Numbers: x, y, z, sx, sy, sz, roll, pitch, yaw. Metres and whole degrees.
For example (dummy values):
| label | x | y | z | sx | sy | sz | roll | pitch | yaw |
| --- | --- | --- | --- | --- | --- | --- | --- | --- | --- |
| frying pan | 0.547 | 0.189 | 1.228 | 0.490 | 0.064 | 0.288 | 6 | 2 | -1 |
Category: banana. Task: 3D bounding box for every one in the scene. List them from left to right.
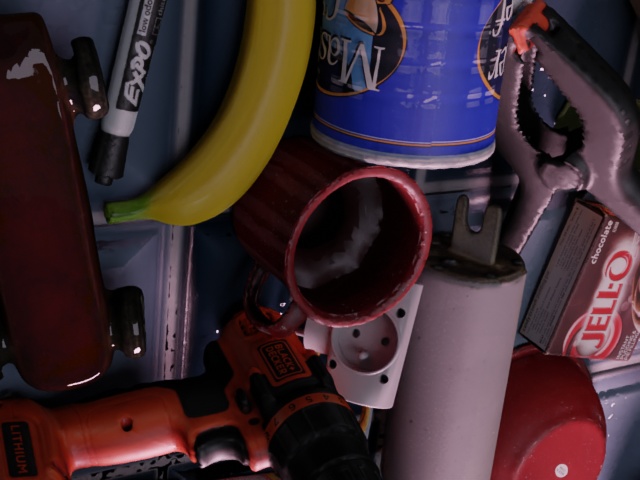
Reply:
| label | x | y | z | sx | sy | sz | roll | pitch | yaw |
| --- | --- | --- | --- | --- | --- | --- | --- | --- | --- |
| banana | -0.042 | -0.084 | 0.567 | 0.069 | 0.037 | 0.198 | 21 | 99 | -37 |

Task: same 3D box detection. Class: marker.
| label | x | y | z | sx | sy | sz | roll | pitch | yaw |
| --- | --- | --- | --- | --- | --- | --- | --- | --- | --- |
| marker | -0.097 | -0.086 | 0.542 | 0.020 | 0.020 | 0.121 | 7 | 108 | -34 |

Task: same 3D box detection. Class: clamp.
| label | x | y | z | sx | sy | sz | roll | pitch | yaw |
| --- | --- | --- | --- | --- | --- | --- | --- | --- | --- |
| clamp | 0.160 | -0.043 | 0.635 | 0.036 | 0.165 | 0.210 | -53 | 138 | -36 |

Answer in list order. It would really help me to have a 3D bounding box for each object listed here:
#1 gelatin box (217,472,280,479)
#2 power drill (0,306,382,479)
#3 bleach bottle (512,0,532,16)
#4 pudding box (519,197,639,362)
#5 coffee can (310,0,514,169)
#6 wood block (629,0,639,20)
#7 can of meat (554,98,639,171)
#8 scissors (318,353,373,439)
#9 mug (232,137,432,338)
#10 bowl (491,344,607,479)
| label | x | y | z | sx | sy | sz | roll | pitch | yaw |
| --- | --- | --- | --- | --- | --- | --- | --- | --- | --- |
| gelatin box | -0.052 | 0.198 | 0.696 | 0.073 | 0.030 | 0.089 | 1 | 110 | -34 |
| power drill | -0.072 | 0.116 | 0.560 | 0.187 | 0.185 | 0.057 | -14 | 122 | -16 |
| bleach bottle | 0.149 | -0.244 | 0.578 | 0.068 | 0.102 | 0.251 | 25 | 101 | 8 |
| pudding box | 0.205 | 0.031 | 0.775 | 0.089 | 0.039 | 0.113 | 8 | 107 | -35 |
| coffee can | 0.051 | -0.120 | 0.567 | 0.102 | 0.103 | 0.140 | -8 | 116 | -29 |
| wood block | 0.283 | -0.118 | 0.683 | 0.091 | 0.090 | 0.206 | -35 | 110 | -1 |
| can of meat | 0.213 | -0.054 | 0.702 | 0.083 | 0.102 | 0.057 | 30 | 95 | -36 |
| scissors | 0.009 | 0.163 | 0.689 | 0.096 | 0.016 | 0.202 | -14 | 99 | -16 |
| mug | -0.004 | 0.001 | 0.601 | 0.093 | 0.082 | 0.117 | 29 | 94 | -38 |
| bowl | 0.161 | 0.160 | 0.797 | 0.161 | 0.055 | 0.162 | -14 | 118 | -27 |
